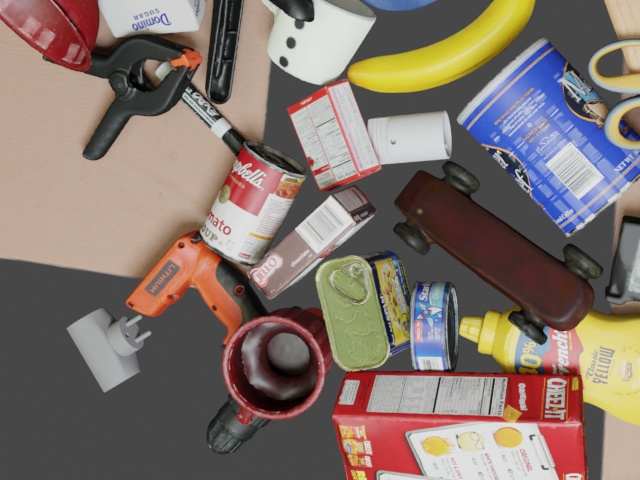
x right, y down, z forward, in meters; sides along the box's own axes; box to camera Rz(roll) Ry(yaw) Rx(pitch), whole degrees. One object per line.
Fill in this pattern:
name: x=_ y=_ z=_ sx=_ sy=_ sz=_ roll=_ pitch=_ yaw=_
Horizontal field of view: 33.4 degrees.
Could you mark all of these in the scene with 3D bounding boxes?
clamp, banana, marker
clamp: x=-0.079 y=-0.240 z=0.977 sx=0.165 sy=0.036 sz=0.210 roll=-41 pitch=59 yaw=45
clamp: x=-0.194 y=-0.160 z=1.036 sx=0.172 sy=0.039 sz=0.120 roll=-25 pitch=103 yaw=28
banana: x=0.119 y=-0.178 z=0.957 sx=0.198 sy=0.037 sz=0.070 roll=-33 pitch=71 yaw=17
marker: x=-0.113 y=-0.127 z=1.041 sx=0.121 sy=0.020 sz=0.020 roll=45 pitch=108 yaw=6

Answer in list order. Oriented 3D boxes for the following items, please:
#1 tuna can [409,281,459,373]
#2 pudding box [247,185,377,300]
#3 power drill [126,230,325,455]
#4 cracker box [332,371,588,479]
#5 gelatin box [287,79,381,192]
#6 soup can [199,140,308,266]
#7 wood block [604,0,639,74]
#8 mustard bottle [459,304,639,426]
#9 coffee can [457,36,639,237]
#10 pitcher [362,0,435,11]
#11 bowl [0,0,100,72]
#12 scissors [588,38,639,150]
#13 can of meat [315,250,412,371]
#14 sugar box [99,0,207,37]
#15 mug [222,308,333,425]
tuna can: x=0.105 y=0.080 z=0.974 sx=0.034 sy=0.086 sz=0.086 roll=-1 pitch=98 yaw=15
pudding box: x=-0.007 y=0.001 z=0.993 sx=0.114 sy=0.090 sz=0.039 roll=-40 pitch=88 yaw=18
power drill: x=-0.098 y=0.097 z=1.054 sx=0.187 sy=0.057 sz=0.184 roll=42 pitch=104 yaw=4
cracker box: x=0.131 y=0.197 z=0.964 sx=0.214 sy=0.072 sz=0.164 roll=-1 pitch=126 yaw=16
gelatin box: x=0.013 y=-0.094 z=0.984 sx=0.073 sy=0.030 sz=0.089 roll=-19 pitch=93 yaw=59
soup can: x=-0.064 y=-0.035 z=1.015 sx=0.068 sy=0.068 sz=0.102 roll=31 pitch=105 yaw=10
wood block: x=0.284 y=-0.190 z=0.874 sx=0.090 sy=0.090 sz=0.206 roll=-20 pitch=93 yaw=19
mustard bottle: x=0.220 y=0.099 z=0.957 sx=0.192 sy=0.058 sz=0.096 roll=13 pitch=101 yaw=15
coffee can: x=0.201 y=-0.088 z=0.909 sx=0.103 sy=0.102 sz=0.140 roll=-44 pitch=85 yaw=18
pitcher: x=0.038 y=-0.269 z=0.855 sx=0.149 sy=0.242 sz=0.145 roll=-30 pitch=86 yaw=13
bowl: x=-0.256 y=-0.231 z=0.979 sx=0.162 sy=0.162 sz=0.055 roll=36 pitch=73 yaw=8
scissors: x=0.307 y=-0.109 z=0.823 sx=0.202 sy=0.016 sz=0.096 roll=10 pitch=104 yaw=16
can of meat: x=0.047 y=0.062 z=0.982 sx=0.058 sy=0.083 sz=0.102 roll=-14 pitch=89 yaw=28
sugar box: x=-0.175 y=-0.265 z=0.970 sx=0.093 sy=0.176 sz=0.048 roll=-1 pitch=56 yaw=16
mug: x=-0.039 y=0.118 z=0.971 sx=0.093 sy=0.081 sz=0.117 roll=30 pitch=102 yaw=6
